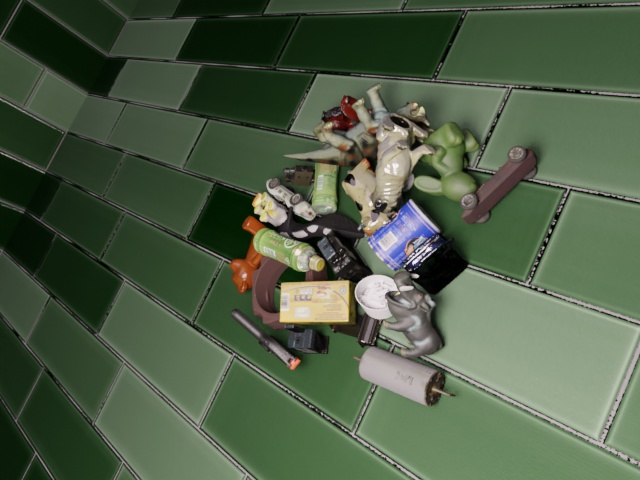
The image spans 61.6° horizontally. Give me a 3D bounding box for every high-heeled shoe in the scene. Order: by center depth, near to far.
[{"bbox_3d":[-0.003,-0.004,1.431,0.249,0.145,0.086,21,38,20],"label":"high-heeled shoe"}]

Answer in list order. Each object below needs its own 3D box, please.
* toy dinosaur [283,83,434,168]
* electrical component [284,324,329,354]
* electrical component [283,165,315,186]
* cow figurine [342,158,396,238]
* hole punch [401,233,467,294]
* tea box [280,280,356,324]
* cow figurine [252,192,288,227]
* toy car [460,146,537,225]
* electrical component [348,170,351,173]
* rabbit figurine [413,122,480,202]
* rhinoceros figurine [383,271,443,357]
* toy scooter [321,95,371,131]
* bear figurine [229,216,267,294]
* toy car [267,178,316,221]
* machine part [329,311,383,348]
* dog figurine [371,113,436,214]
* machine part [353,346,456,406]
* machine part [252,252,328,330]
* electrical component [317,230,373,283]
[{"bbox_3d":[0.107,-0.258,1.388,0.405,0.192,0.131,-29,16,35],"label":"toy dinosaur"},{"bbox_3d":[-0.039,0.239,1.292,0.075,0.119,0.048,-7,65,33],"label":"electrical component"},{"bbox_3d":[-0.056,-0.185,1.525,0.102,0.078,0.045,-3,55,-10],"label":"electrical component"},{"bbox_3d":[0.124,-0.094,1.341,0.127,0.085,0.195,-38,64,7],"label":"cow figurine"},{"bbox_3d":[0.241,0.040,1.178,0.142,0.115,0.092,-40,42,15],"label":"hole punch"},{"bbox_3d":[-0.004,0.147,1.258,0.170,0.068,0.098,-1,77,17],"label":"tea box"},{"bbox_3d":[-0.136,-0.087,1.555,0.068,0.098,0.167,-58,29,8],"label":"cow figurine"},{"bbox_3d":[0.381,-0.117,1.158,0.202,0.089,0.053,-46,50,13],"label":"toy car"},{"bbox_3d":[0.106,-0.159,1.435,0.094,0.021,0.063,22,84,38],"label":"electrical component"},{"bbox_3d":[0.293,-0.160,1.233,0.159,0.121,0.170,-27,69,28],"label":"rabbit figurine"},{"bbox_3d":[0.192,0.156,1.119,0.112,0.073,0.190,-18,102,32],"label":"rhinoceros figurine"},{"bbox_3d":[0.071,-0.341,1.477,0.184,0.135,0.075,-5,67,38],"label":"toy scooter"},{"bbox_3d":[-0.204,0.044,1.516,0.196,0.132,0.120,-52,9,0],"label":"bear figurine"},{"bbox_3d":[-0.083,-0.118,1.529,0.202,0.073,0.056,37,93,43],"label":"toy car"},{"bbox_3d":[0.081,0.205,1.270,0.139,0.039,0.084,9,80,39],"label":"machine part"},{"bbox_3d":[0.160,-0.176,1.247,0.172,0.121,0.190,-94,24,-46],"label":"dog figurine"},{"bbox_3d":[0.169,0.285,1.134,0.244,0.079,0.079,14,78,42],"label":"machine part"},{"bbox_3d":[-0.081,0.120,1.405,0.201,0.087,0.201,-22,58,28],"label":"machine part"},{"bbox_3d":[0.053,0.041,1.305,0.058,0.134,0.115,-45,47,12],"label":"electrical component"}]
